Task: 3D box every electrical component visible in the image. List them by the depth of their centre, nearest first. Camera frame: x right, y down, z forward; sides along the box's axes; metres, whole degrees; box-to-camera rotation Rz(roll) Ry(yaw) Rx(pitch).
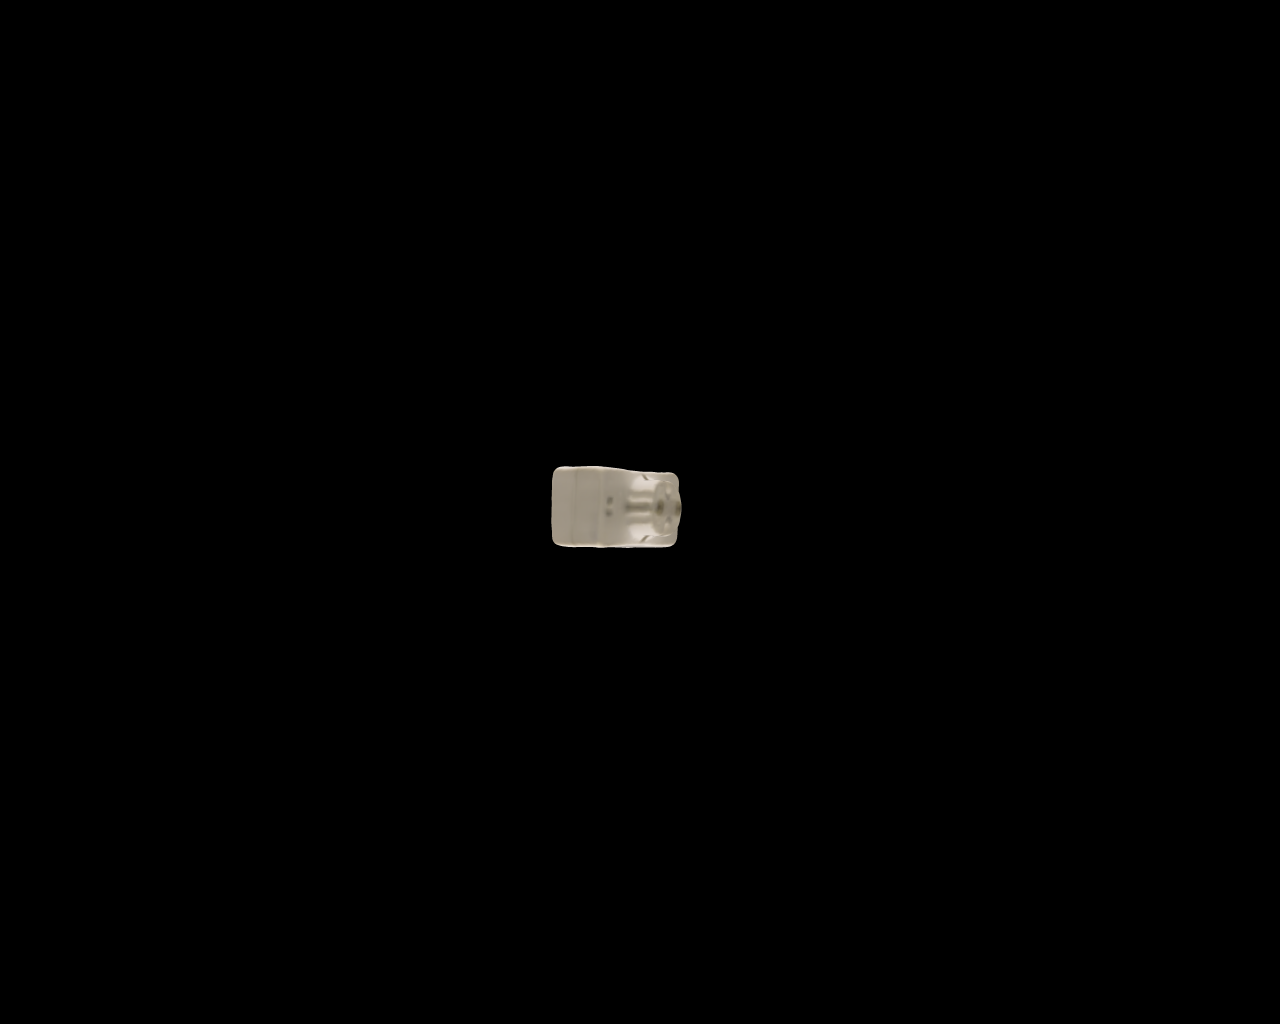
[{"bbox_3d":[0.001,-0.003,0.650,0.076,0.047,0.083,-2,-3,36],"label":"electrical component"}]
